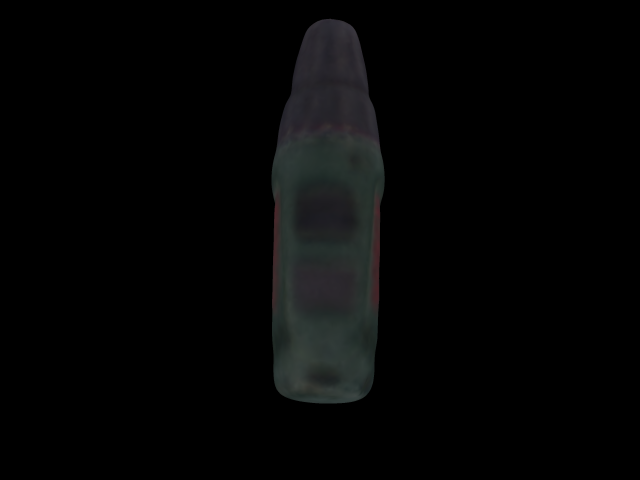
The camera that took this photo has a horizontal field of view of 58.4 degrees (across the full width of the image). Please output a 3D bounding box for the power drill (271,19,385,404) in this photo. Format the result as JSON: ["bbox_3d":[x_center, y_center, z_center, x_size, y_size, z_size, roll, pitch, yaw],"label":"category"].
[{"bbox_3d":[0.004,0.001,0.400,0.075,0.208,0.229,0,66,0],"label":"power drill"}]
